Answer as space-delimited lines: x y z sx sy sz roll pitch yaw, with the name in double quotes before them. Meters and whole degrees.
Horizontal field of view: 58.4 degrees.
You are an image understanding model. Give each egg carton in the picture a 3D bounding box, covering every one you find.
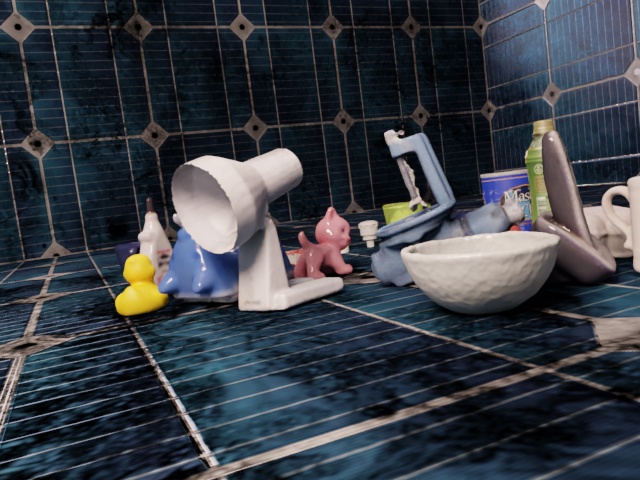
"egg carton" 0.420 -0.012 0.868 0.107 0.069 0.150 -6 5 9

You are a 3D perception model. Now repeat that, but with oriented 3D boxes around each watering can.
"watering can" 0.431 -0.060 0.682 0.172 0.194 0.101 -5 6 23

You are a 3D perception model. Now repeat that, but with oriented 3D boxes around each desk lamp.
"desk lamp" -0.082 -0.014 0.768 0.117 0.213 0.204 -2 7 43

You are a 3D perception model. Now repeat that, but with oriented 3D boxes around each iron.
"iron" -0.132 0.016 0.911 0.118 0.141 0.259 -3 6 36

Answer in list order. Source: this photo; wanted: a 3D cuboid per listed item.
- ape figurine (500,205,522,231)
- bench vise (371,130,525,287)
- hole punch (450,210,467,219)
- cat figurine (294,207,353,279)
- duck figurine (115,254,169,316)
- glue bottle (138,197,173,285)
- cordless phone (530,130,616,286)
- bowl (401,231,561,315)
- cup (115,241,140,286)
"ape figurine" 0.281 -0.008 0.885 0.078 0.092 0.076 -8 5 -7
"bench vise" 0.167 -0.051 0.805 0.207 0.220 0.121 -8 5 -6
"hole punch" 0.186 0.004 0.892 0.101 0.091 0.109 -6 5 9
"cat figurine" 0.009 0.004 0.993 0.067 0.118 0.128 -2 7 45
"duck figurine" -0.277 0.065 0.878 0.077 0.086 0.104 -7 5 1
"glue bottle" -0.291 0.011 1.013 0.037 0.173 0.078 -5 6 23
"cordless phone" 0.310 -0.043 0.712 0.094 0.185 0.148 -5 6 24
"bowl" 0.173 0.038 0.618 0.167 0.075 0.167 -7 5 1
"cup" -0.333 0.051 1.073 0.092 0.095 0.117 -8 5 -6
